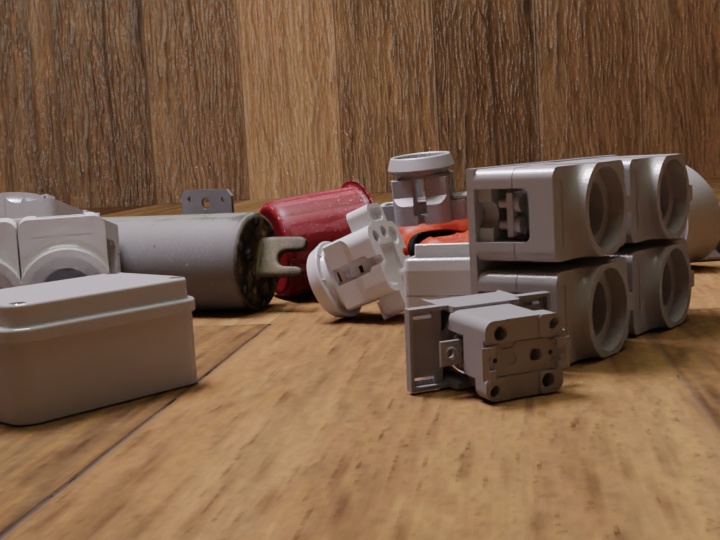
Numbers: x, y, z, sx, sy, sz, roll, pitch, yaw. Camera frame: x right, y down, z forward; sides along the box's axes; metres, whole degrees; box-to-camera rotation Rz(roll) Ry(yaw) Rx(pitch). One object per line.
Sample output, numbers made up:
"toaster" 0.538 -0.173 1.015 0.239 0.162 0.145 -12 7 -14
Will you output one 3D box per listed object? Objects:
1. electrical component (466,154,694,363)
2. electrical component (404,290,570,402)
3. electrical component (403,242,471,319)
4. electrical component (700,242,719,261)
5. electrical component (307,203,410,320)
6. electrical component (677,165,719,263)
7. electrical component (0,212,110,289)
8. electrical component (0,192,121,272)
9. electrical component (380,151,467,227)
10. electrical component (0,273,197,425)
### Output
"electrical component" 0.139 -0.013 0.635 0.060 0.105 0.186 2 8 37
"electrical component" 0.065 0.037 0.525 0.081 0.042 0.064 -7 9 -23
"electrical component" 0.070 0.010 0.669 0.062 0.061 0.096 -1 7 20
"electrical component" 0.323 -0.037 1.007 0.066 0.047 0.076 -4 7 -4
"electrical component" 0.000 0.000 0.760 0.057 0.078 0.058 -24 -3 26
"electrical component" 0.258 -0.047 0.932 0.064 0.099 0.099 -17 14 -41
"electrical component" -0.225 0.016 0.634 0.150 0.089 0.062 -5 7 -16
"electrical component" -0.284 -0.007 0.795 0.186 0.060 0.105 -9 -11 13
"electrical component" 0.055 -0.071 0.925 0.078 0.057 0.058 -4 11 14
"electrical component" -0.149 0.037 0.561 0.078 0.057 0.113 3 9 42
